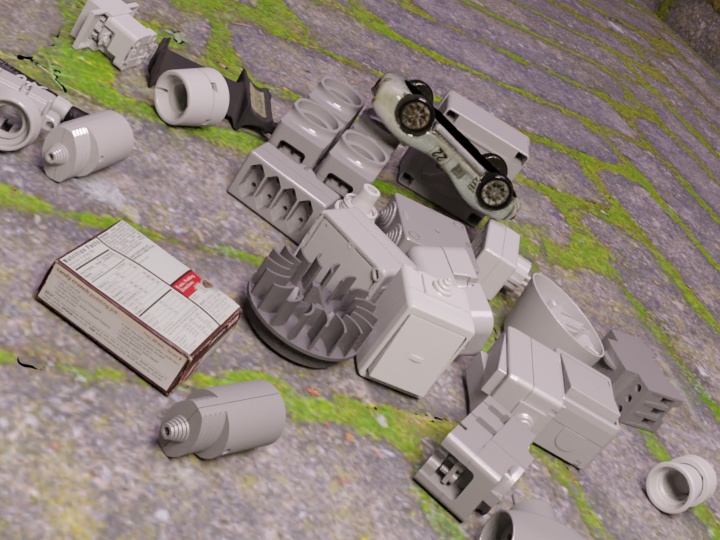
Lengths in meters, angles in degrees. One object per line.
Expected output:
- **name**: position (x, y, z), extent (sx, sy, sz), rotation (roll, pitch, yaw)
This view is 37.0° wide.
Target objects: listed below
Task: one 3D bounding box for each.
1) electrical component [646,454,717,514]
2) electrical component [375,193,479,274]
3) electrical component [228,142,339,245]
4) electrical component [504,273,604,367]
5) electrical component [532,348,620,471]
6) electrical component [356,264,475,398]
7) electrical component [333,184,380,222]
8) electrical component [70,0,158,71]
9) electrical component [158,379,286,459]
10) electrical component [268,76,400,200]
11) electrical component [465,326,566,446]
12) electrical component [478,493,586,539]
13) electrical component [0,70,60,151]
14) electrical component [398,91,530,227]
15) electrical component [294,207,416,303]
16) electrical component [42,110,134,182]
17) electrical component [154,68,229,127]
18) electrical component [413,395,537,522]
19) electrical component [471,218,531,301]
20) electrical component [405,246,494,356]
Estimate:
- **electrical component**: position (0.283, 0.187, 0.944), extent (0.055, 0.045, 0.045), rotation (0, 43, -50)
- **electrical component**: position (0.061, -0.020, 1.023), extent (0.100, 0.048, 0.099), rotation (24, 29, -21)
- **electrical component**: position (-0.062, -0.074, 0.970), extent (0.083, 0.047, 0.075), rotation (37, 26, 3)
- **electrical component**: position (0.188, 0.056, 1.027), extent (0.099, 0.064, 0.099), rotation (27, 27, -15)
- **electrical component**: position (0.183, 0.113, 0.930), extent (0.062, 0.061, 0.096), rotation (30, 27, -9)
- **electrical component**: position (0.045, 0.047, 0.840), extent (0.062, 0.096, 0.061), rotation (24, 31, -21)
- **electrical component**: position (-0.005, -0.050, 0.980), extent (0.048, 0.062, 0.048), rotation (27, 28, -16)
- **electrical component**: position (-0.233, -0.226, 1.029), extent (0.064, 0.042, 0.081), rotation (39, 27, 4)
- **electrical component**: position (-0.089, 0.094, 0.666), extent (0.081, 0.043, 0.043), rotation (-3, 46, -51)
- **electrical component**: position (-0.022, -0.130, 1.095), extent (0.105, 0.060, 0.186), rotation (34, 26, -2)
- **electrical component**: position (0.125, 0.100, 0.884), extent (0.061, 0.061, 0.096), rotation (30, 27, -9)
- **electrical component**: position (0.123, 0.189, 0.756), extent (0.077, 0.043, 0.079), rotation (25, 28, -19)
- **electrical component**: position (-0.263, -0.119, 0.814), extent (0.066, 0.048, 0.055), rotation (27, 20, -16)
- **electrical component**: position (0.114, -0.122, 1.185), extent (0.109, 0.108, 0.056), rotation (30, 30, -11)
- **electrical component**: position (0.000, 0.000, 0.904), extent (0.096, 0.061, 0.061), rotation (46, 28, 21)
- **electrical component**: position (-0.215, -0.095, 0.832), extent (0.043, 0.043, 0.081), rotation (38, 27, 6)
- **electrical component**: position (-0.157, -0.159, 0.995), extent (0.055, 0.055, 0.047), rotation (47, 32, 22)
- **electrical component**: position (0.089, 0.140, 0.790), extent (0.056, 0.050, 0.089), rotation (41, 27, 12)
- **electrical component**: position (0.149, -0.002, 1.096), extent (0.076, 0.047, 0.083), rotation (33, 26, -5)
- **electrical component**: position (0.068, 0.026, 0.930), extent (0.059, 0.053, 0.095), rotation (1, 48, -23)
